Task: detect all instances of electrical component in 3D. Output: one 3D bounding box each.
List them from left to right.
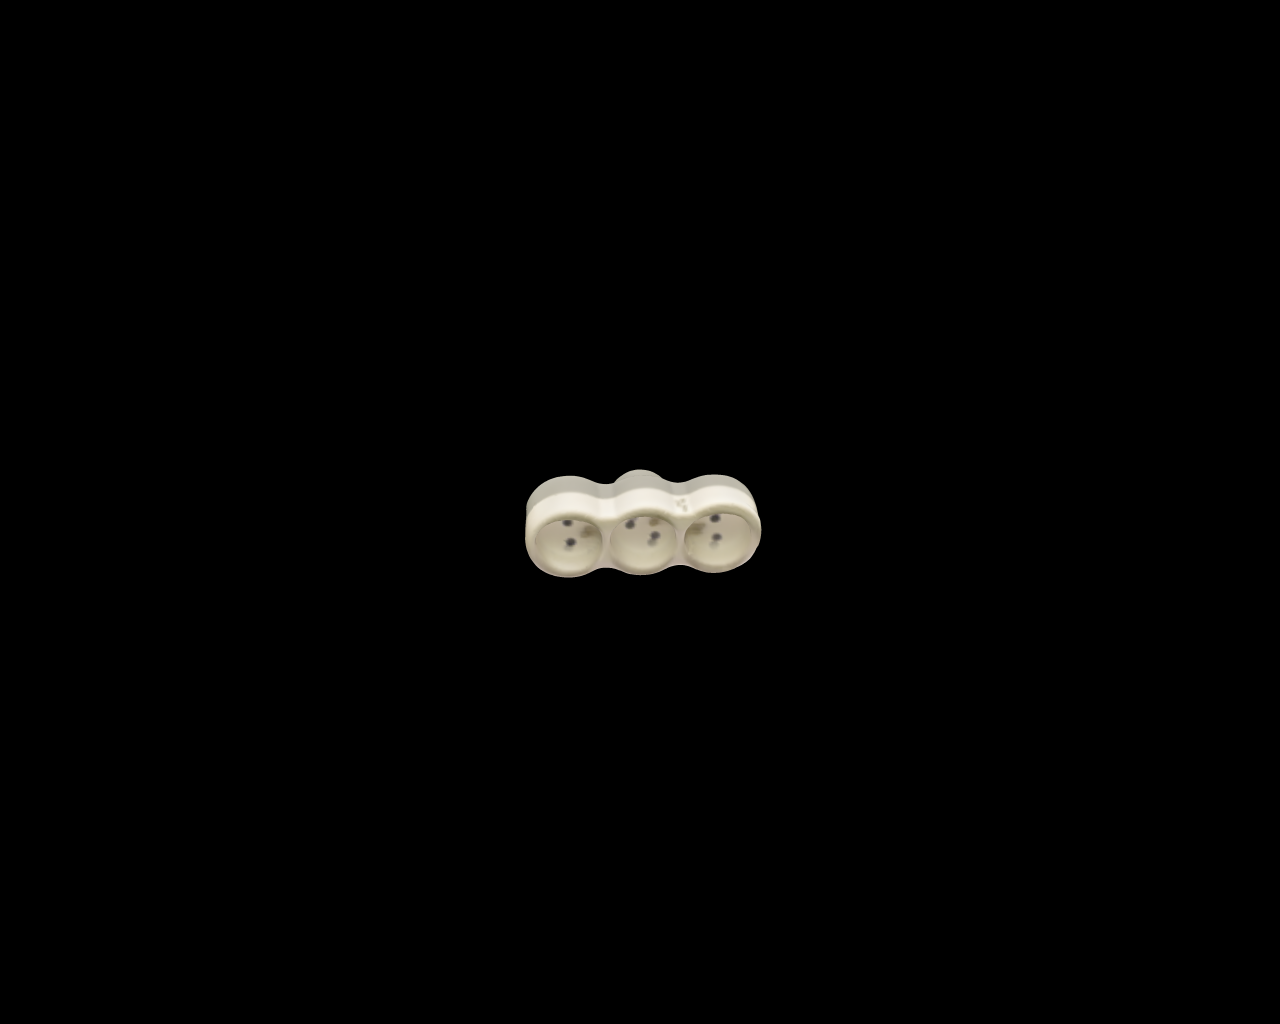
[{"bbox_3d":[0.001,-0.003,0.650,0.138,0.052,0.074,-2,36,-2],"label":"electrical component"}]
